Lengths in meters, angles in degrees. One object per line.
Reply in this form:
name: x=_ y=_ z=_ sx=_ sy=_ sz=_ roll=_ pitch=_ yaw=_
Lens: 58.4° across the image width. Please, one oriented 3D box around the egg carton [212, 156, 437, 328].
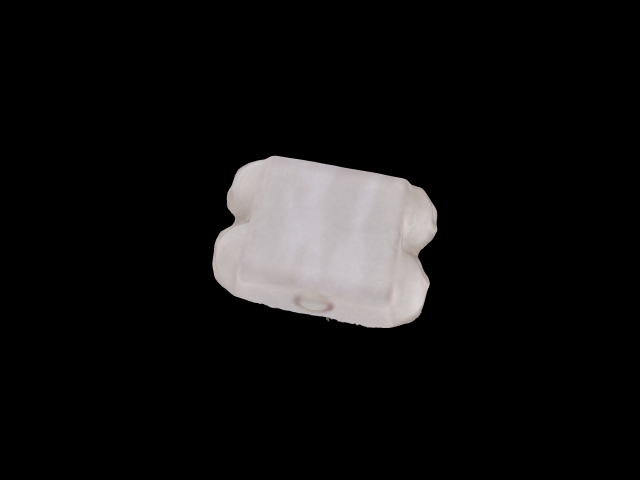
egg carton: x=0.004 y=0.001 z=0.400 sx=0.150 sy=0.069 sz=0.107 roll=10 pitch=70 yaw=4
